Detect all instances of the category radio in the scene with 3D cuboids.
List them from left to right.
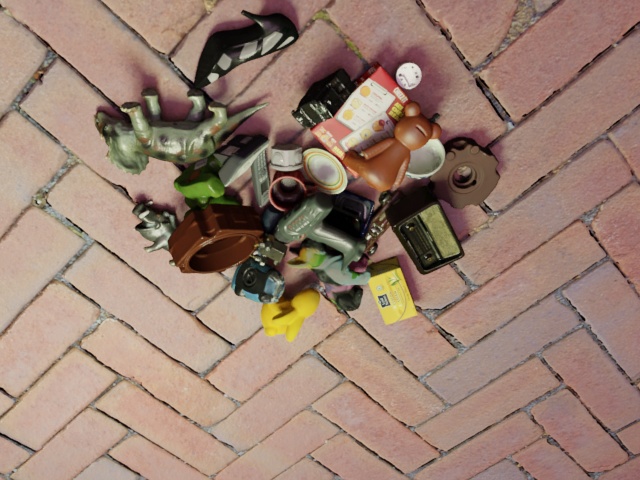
[{"bbox_3d":[0.266,-0.017,1.358,0.131,0.073,0.229,-29,131,10],"label":"radio"}]

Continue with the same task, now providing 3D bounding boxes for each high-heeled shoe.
[{"bbox_3d":[-0.164,-0.406,1.184,0.145,0.086,0.249,12,142,-42],"label":"high-heeled shoe"}]

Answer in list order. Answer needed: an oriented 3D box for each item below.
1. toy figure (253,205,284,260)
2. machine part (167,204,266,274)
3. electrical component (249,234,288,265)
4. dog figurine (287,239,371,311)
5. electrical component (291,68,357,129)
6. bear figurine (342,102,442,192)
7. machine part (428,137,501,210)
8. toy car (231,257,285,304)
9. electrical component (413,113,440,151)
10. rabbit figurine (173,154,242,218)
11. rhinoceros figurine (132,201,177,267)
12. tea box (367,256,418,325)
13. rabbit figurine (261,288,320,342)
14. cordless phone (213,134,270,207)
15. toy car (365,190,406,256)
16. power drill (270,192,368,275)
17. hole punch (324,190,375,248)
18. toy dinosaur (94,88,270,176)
[{"bbox_3d":[-0.130,-0.016,1.389,0.064,0.058,0.154,26,123,13],"label":"toy figure"},{"bbox_3d":[-0.249,0.002,1.310,0.201,0.087,0.201,1,148,-47],"label":"machine part"},{"bbox_3d":[-0.124,0.028,1.309,0.078,0.045,0.102,32,147,-5],"label":"electrical component"},{"bbox_3d":[0.015,0.087,1.426,0.219,0.108,0.191,14,120,-5],"label":"dog figurine"},{"bbox_3d":[0.013,-0.316,1.184,0.058,0.134,0.115,46,152,-25],"label":"electrical component"},{"bbox_3d":[0.162,-0.208,1.196,0.120,0.132,0.196,33,95,-26],"label":"bear figurine"},{"bbox_3d":[0.354,-0.160,1.325,0.179,0.056,0.179,-1,120,-1],"label":"machine part"},{"bbox_3d":[-0.146,0.111,1.406,0.103,0.162,0.109,23,83,-54],"label":"toy car"},{"bbox_3d":[0.242,-0.248,1.239,0.094,0.021,0.063,-44,159,-13],"label":"electrical component"},{"bbox_3d":[-0.266,-0.097,1.312,0.159,0.121,0.170,-24,132,15],"label":"rabbit figurine"},{"bbox_3d":[-0.400,-0.018,1.372,0.112,0.073,0.190,-40,113,20],"label":"rhinoceros figurine"},{"bbox_3d":[0.196,0.140,1.479,0.098,0.068,0.169,-21,118,9],"label":"tea box"},{"bbox_3d":[-0.078,0.183,1.431,0.173,0.162,0.121,-26,110,30],"label":"rabbit figurine"},{"bbox_3d":[-0.171,-0.145,1.271,0.089,0.146,0.184,9,127,24],"label":"cordless phone"},{"bbox_3d":[0.152,-0.041,1.388,0.089,0.053,0.202,36,113,-16],"label":"toy car"},{"bbox_3d":[-0.003,-0.004,1.300,0.207,0.086,0.232,36,133,-5],"label":"power drill"},{"bbox_3d":[0.070,-0.056,1.347,0.142,0.092,0.115,22,141,17],"label":"hole punch"},{"bbox_3d":[-0.324,-0.239,1.234,0.405,0.131,0.192,3,131,-8],"label":"toy dinosaur"}]
